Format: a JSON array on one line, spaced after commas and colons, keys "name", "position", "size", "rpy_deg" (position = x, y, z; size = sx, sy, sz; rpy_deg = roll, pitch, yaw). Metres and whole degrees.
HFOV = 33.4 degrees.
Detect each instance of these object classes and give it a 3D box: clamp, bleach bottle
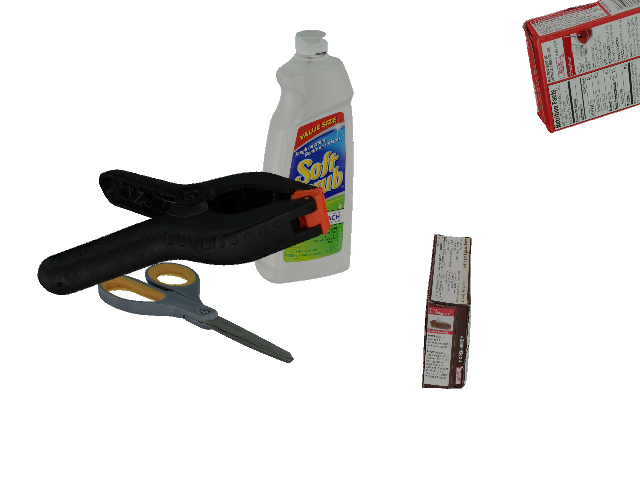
[{"name": "clamp", "position": [-0.083, -0.006, 0.640], "size": [0.172, 0.039, 0.120], "rpy_deg": [-1, 40, 23]}, {"name": "bleach bottle", "position": [-0.017, -0.084, 1.071], "size": [0.102, 0.251, 0.068], "rpy_deg": [-9, 28, -17]}]

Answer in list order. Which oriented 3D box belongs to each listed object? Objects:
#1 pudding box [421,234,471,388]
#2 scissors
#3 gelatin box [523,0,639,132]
[{"name": "pudding box", "position": [0.110, 0.060, 0.923], "size": [0.039, 0.090, 0.113], "rpy_deg": [2, 30, 6]}, {"name": "scissors", "position": [-0.093, 0.055, 0.900], "size": [0.202, 0.016, 0.096], "rpy_deg": [14, 26, 22]}, {"name": "gelatin box", "position": [0.182, -0.119, 0.697], "size": [0.089, 0.073, 0.030], "rpy_deg": [-17, 38, 3]}]
